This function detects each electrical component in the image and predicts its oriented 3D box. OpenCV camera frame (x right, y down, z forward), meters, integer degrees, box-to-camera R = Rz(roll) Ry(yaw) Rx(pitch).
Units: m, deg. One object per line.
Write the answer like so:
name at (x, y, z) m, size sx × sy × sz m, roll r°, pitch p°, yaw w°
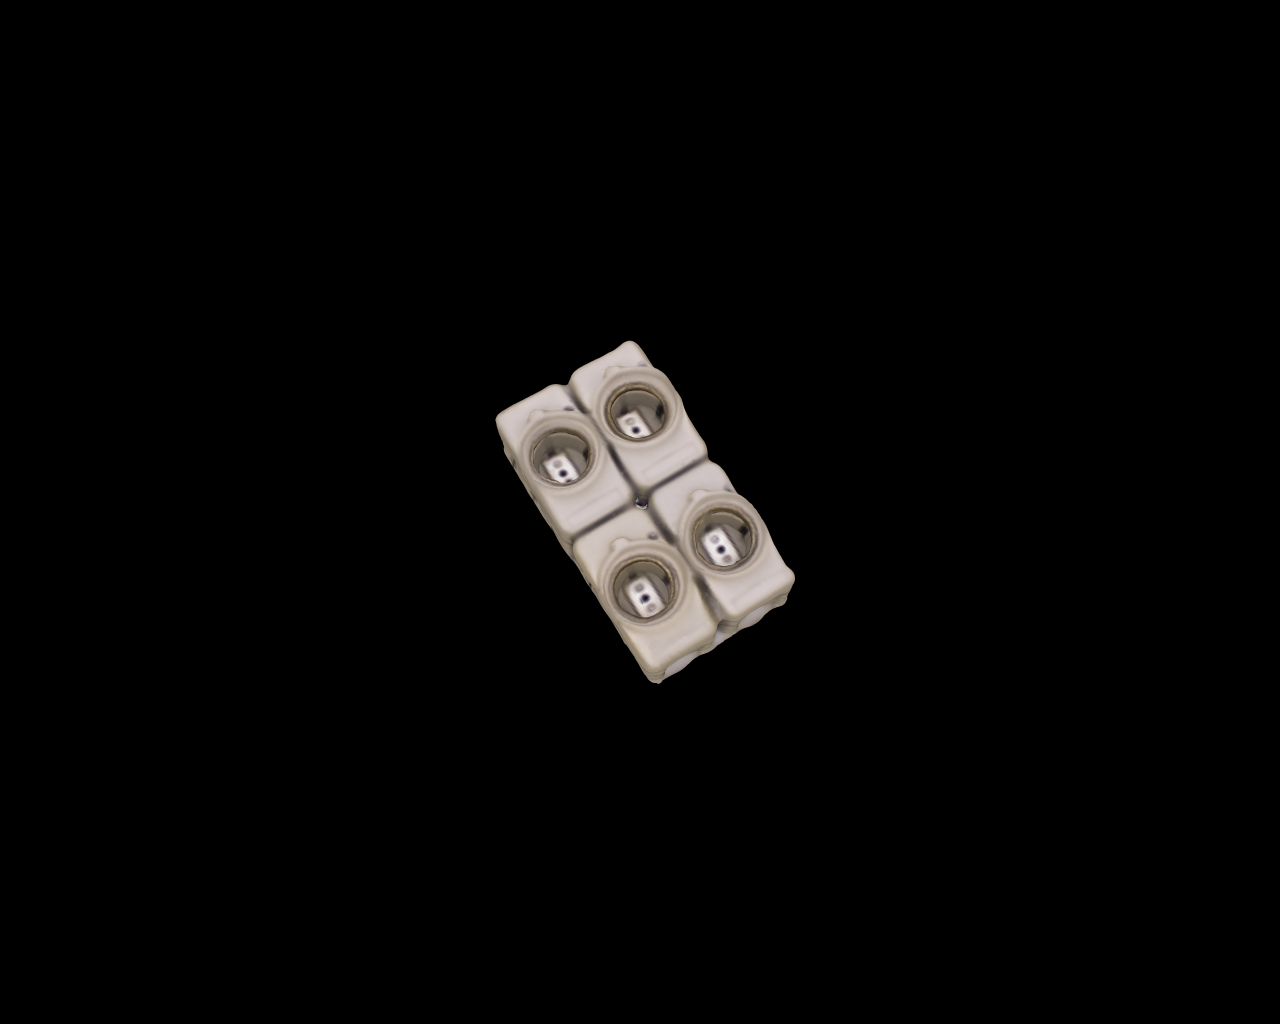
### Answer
electrical component at (0.001, -0.003, 0.650) m, size 0.105 × 0.186 × 0.060 m, roll -30°, pitch -15°, yaw -9°
